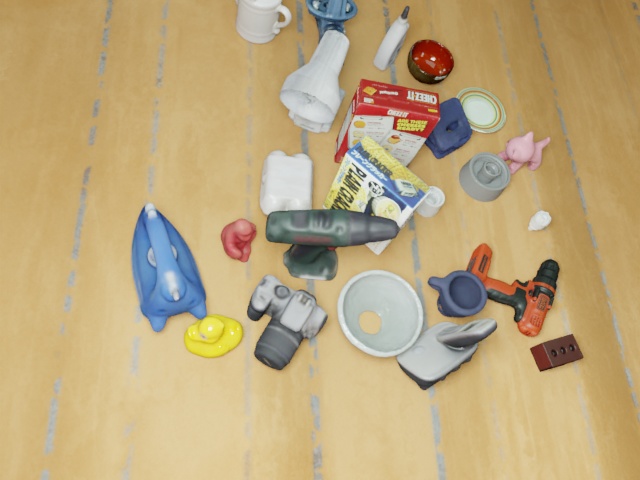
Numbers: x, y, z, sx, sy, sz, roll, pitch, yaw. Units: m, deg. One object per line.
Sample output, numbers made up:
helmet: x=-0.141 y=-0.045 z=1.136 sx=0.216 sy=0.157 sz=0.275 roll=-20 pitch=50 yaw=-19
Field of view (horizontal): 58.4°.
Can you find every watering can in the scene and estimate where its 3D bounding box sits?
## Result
watering can: x=-0.139 y=-0.546 z=1.276 sx=0.173 sy=0.194 sz=0.101 roll=15 pitch=64 yaw=-6

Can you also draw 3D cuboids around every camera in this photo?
camera: x=-0.073 y=0.151 z=1.029 sx=0.143 sy=0.100 sz=0.137 roll=30 pitch=63 yaw=2

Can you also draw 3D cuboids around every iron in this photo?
iron: x=-0.282 y=0.022 z=1.016 sx=0.119 sy=0.141 sz=0.258 roll=-16 pitch=71 yaw=-19

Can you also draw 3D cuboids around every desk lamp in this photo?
desk lamp: x=-0.005 y=-0.317 z=1.193 sx=0.118 sy=0.213 sz=0.203 roll=23 pitch=63 yaw=-2

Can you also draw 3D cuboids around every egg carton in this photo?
egg carton: x=-0.067 y=-0.112 z=1.167 sx=0.107 sy=0.069 sz=0.150 roll=5 pitch=65 yaw=-10

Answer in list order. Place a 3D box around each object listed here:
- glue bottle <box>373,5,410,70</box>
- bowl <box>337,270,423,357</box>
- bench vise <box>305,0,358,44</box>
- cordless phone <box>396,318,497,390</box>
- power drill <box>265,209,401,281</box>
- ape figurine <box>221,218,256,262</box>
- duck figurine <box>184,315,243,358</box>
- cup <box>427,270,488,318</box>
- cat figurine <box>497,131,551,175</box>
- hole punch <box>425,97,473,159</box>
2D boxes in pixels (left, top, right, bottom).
glue bottle: x=0.176 y=-0.476 z=1.329 sx=0.037 sy=0.173 sz=0.078 roll=37 pitch=64 yaw=6
bowl: x=0.106 y=0.146 z=1.088 sx=0.167 sy=0.074 sz=0.167 roll=5 pitch=65 yaw=-11
bench vise: x=0.045 y=-0.514 z=1.290 sx=0.122 sy=0.219 sz=0.207 roll=-19 pitch=72 yaw=-20
cordless phone: x=0.231 y=0.193 z=1.034 sx=0.148 sy=0.185 sz=0.094 roll=-33 pitch=77 yaw=-24
power drill: x=0.010 y=0.004 z=1.054 sx=0.230 sy=0.208 sz=0.075 roll=5 pitch=65 yaw=-10
ape figurine: x=-0.151 y=-0.009 z=1.088 sx=0.078 sy=0.092 sz=0.076 roll=-40 pitch=79 yaw=-25
duck figurine: x=-0.186 y=0.161 z=1.007 sx=0.105 sy=0.086 sz=0.077 roll=-6 pitch=68 yaw=-15
cup: x=0.255 y=0.112 z=1.126 sx=0.118 sy=0.095 sz=0.092 roll=22 pitch=63 yaw=-3
cat figurine: x=0.468 y=-0.206 z=1.306 sx=0.128 sy=0.117 sz=0.067 roll=-16 pitch=71 yaw=-19
hole punch: x=0.291 y=-0.255 z=1.302 sx=0.109 sy=0.091 sz=0.101 roll=-32 pitch=77 yaw=-23
